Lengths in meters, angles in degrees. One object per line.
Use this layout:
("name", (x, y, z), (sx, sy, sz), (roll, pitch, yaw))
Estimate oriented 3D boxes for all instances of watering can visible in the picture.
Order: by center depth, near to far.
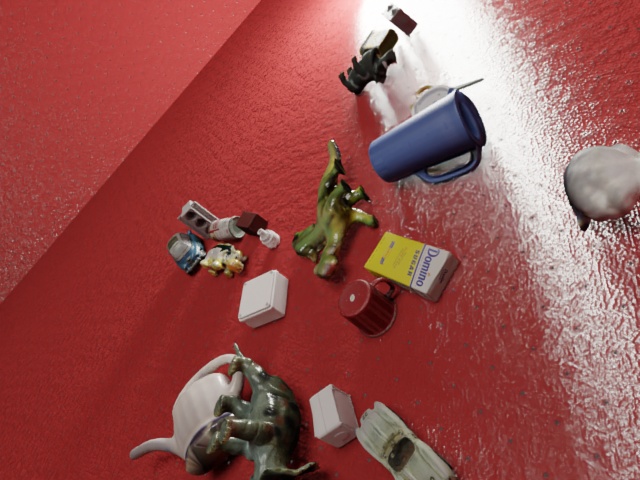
("watering can", (-0.274, 0.408, 1.109), (0.347, 0.102, 0.228), (-48, 36, 1))

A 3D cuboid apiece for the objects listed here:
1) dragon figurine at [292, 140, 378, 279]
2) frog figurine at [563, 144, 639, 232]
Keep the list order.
("dragon figurine", (0.004, -0.063, 1.260), (0.240, 0.121, 0.420), (-44, 34, 21))
("frog figurine", (0.462, -0.093, 0.779), (0.158, 0.121, 0.140), (-19, 25, 52))
